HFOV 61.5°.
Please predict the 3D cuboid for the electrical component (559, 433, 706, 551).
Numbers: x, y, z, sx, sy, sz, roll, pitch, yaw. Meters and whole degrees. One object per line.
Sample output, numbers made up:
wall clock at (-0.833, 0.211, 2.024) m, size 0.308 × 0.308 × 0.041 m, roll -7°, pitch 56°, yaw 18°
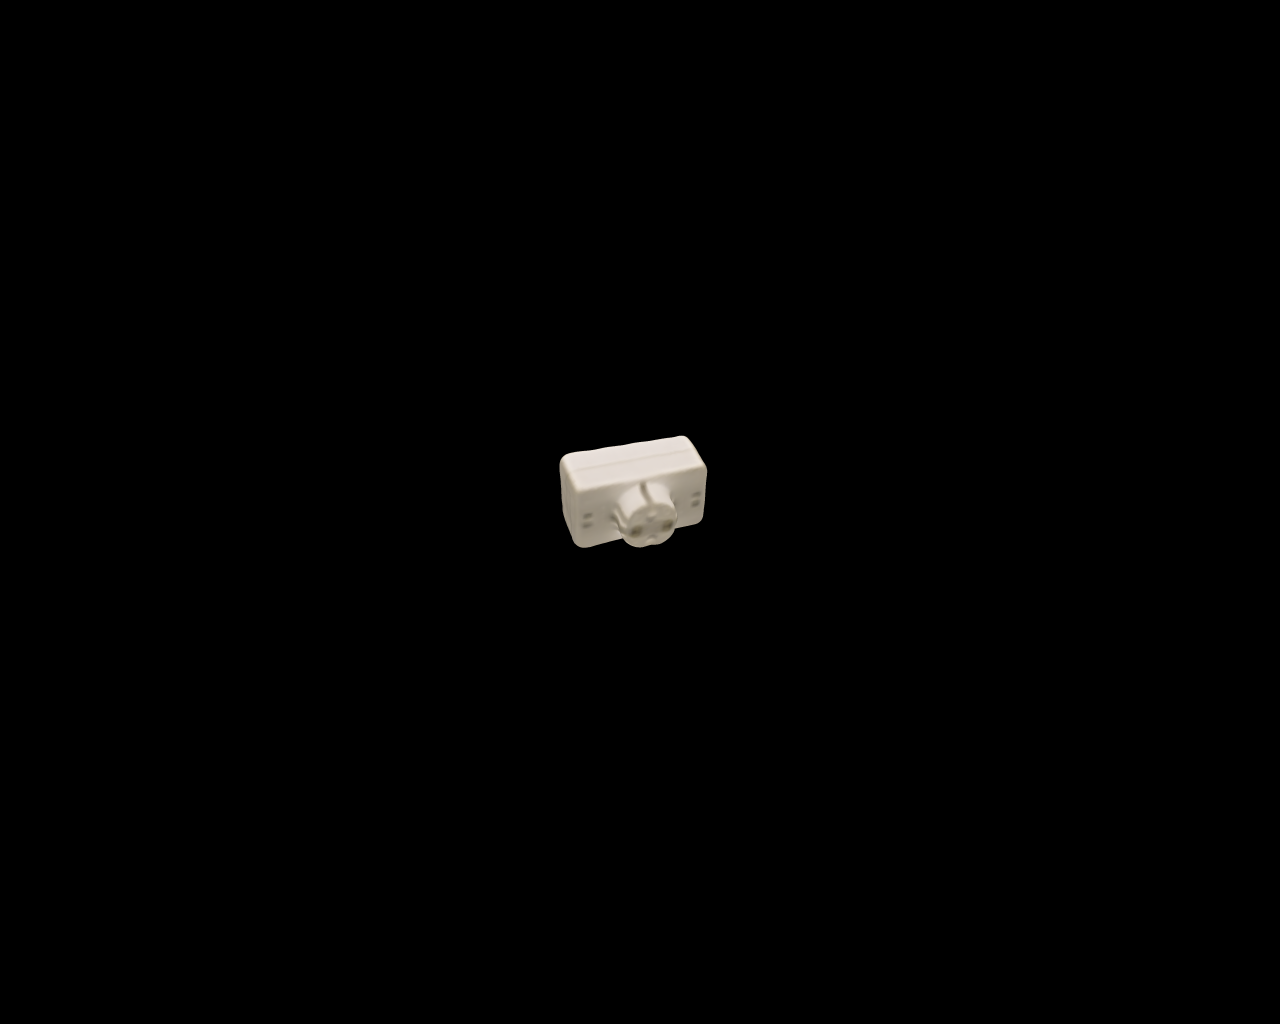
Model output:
electrical component at (0.001, -0.003, 0.650) m, size 0.083 × 0.047 × 0.076 m, roll -11°, pitch 39°, yaw -13°
